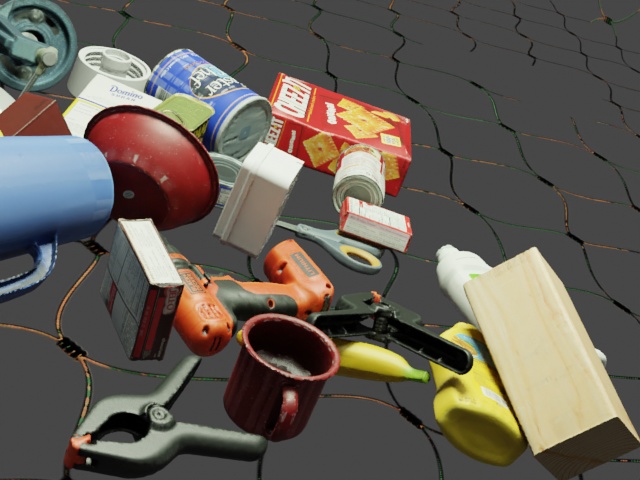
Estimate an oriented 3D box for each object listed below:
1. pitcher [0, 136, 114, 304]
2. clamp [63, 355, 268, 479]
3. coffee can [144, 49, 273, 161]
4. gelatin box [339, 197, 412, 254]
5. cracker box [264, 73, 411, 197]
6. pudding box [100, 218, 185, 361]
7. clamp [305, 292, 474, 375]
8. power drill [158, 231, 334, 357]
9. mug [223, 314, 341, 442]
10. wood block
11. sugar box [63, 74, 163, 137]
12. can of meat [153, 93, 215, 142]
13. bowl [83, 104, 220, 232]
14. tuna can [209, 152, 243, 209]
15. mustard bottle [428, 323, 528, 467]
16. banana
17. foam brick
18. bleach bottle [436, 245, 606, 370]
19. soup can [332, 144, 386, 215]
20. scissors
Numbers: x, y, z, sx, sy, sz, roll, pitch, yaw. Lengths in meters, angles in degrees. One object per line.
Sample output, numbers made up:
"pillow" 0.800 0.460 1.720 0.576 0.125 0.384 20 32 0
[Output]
"pitcher" -0.311 -0.029 1.011 0.145 0.149 0.242 11 15 34
"clamp" -0.139 0.149 0.897 0.171 0.039 0.120 -1 34 -37
"coffee can" -0.147 -0.174 1.401 0.140 0.103 0.102 35 30 24
"gelatin box" 0.068 -0.019 1.334 0.089 0.030 0.073 19 17 -4
"cracker box" 0.022 -0.154 1.523 0.213 0.072 0.164 19 27 -5
"pudding box" -0.169 0.046 1.005 0.039 0.090 0.114 2 33 -32
"clamp" 0.054 0.084 1.090 0.164 0.036 0.210 14 7 -10
"power drill" -0.094 0.042 1.105 0.187 0.057 0.185 -5 41 -37
"mug" -0.037 0.133 0.955 0.093 0.082 0.117 13 29 -17
"wood block" 0.230 0.124 1.076 0.090 0.090 0.206 44 22 -49
"sugar box" -0.261 -0.126 1.268 0.093 0.048 0.176 23 35 0
"can of meat" -0.179 -0.122 1.304 0.057 0.084 0.102 25 27 4
"bowl" -0.190 -0.062 1.130 0.162 0.162 0.055 24 46 3
"tuna can" -0.122 -0.074 1.315 0.086 0.034 0.086 17 28 -10
"mustard bottle" 0.156 0.143 1.099 0.096 0.058 0.191 32 24 -15
"banana" 0.008 0.111 1.053 0.197 0.070 0.037 12 74 -15
"foam brick" -0.318 -0.114 1.154 0.053 0.051 0.078 17 50 32
"bleach bottle" 0.217 0.085 1.250 0.102 0.068 0.251 4 30 -32
"soup can" 0.052 -0.076 1.409 0.068 0.069 0.102 20 28 -5
"scissors" -0.008 0.002 1.281 0.201 0.016 0.096 11 27 -21
